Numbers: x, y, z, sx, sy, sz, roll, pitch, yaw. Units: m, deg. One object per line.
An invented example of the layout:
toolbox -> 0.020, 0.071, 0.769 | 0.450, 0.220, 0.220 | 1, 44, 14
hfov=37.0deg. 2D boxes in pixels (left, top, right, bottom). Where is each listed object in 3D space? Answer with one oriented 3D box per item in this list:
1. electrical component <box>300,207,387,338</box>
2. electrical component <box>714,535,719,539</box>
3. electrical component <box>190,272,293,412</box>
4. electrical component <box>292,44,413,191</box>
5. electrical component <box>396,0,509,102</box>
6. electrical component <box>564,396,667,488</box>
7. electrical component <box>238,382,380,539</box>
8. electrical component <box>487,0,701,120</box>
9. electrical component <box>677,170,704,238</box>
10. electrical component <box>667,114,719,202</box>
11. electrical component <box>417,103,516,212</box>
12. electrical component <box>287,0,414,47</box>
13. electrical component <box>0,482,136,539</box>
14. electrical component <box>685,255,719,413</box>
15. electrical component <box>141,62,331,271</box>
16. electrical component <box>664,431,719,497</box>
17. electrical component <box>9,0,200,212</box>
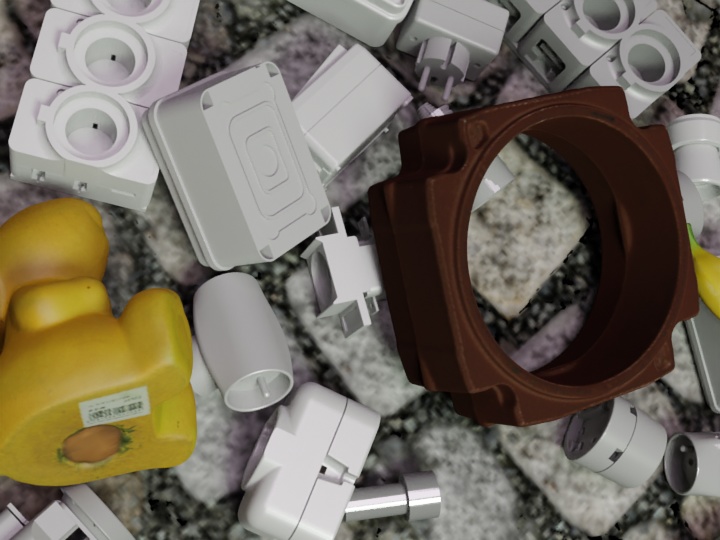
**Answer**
electrical component -> 0.000, 0.000, 0.717 | 0.064, 0.042, 0.081 | -11, 79, -20
electrical component -> 0.253, 0.225, 0.726 | 0.077, 0.044, 0.079 | -31, 85, -22
electrical component -> -0.088, 0.053, 0.669 | 0.079, 0.043, 0.077 | -30, 55, 9
electrical component -> -0.023, -0.099, 0.727 | 0.061, 0.062, 0.096 | 45, 68, -1
electrical component -> 0.062, -0.158, 0.778 | 0.066, 0.047, 0.076 | 21, 70, -10
electrical component -> 0.174, 0.115, 0.730 | 0.047, 0.055, 0.055 | 31, 68, -10
electrical component -> -0.035, 0.121, 0.665 | 0.059, 0.054, 0.095 | 26, 69, -8
electrical component -> 0.172, -0.184, 0.810 | 0.089, 0.062, 0.150 | -40, 89, -22
electrical component -> 0.215, -0.041, 0.787 | 0.047, 0.055, 0.055 | -17, 80, -16
electrical component -> 0.255, -0.084, 0.815 | 0.045, 0.045, 0.055 | 8, 72, -14
electrical component -> 0.068, -0.084, 0.760 | 0.043, 0.043, 0.081 | -36, 87, -22
electrical component -> -0.011, -0.224, 0.769 | 0.113, 0.057, 0.078 | 27, 69, -8
electrical component -> -0.166, 0.157, 0.614 | 0.057, 0.058, 0.078 | -42, 89, -20
electrical component -> 0.300, 0.041, 0.787 | 0.109, 0.056, 0.108 | -7, 77, -18
electrical component -> -0.077, -0.064, 0.672 | 0.078, 0.057, 0.113 | -38, 114, -46
electrical component -> 0.263, 0.135, 0.737 | 0.077, 0.079, 0.043 | 4, 86, -15
electrical component -> -0.162, -0.126, 0.693 | 0.089, 0.062, 0.150 | 14, 71, -12
